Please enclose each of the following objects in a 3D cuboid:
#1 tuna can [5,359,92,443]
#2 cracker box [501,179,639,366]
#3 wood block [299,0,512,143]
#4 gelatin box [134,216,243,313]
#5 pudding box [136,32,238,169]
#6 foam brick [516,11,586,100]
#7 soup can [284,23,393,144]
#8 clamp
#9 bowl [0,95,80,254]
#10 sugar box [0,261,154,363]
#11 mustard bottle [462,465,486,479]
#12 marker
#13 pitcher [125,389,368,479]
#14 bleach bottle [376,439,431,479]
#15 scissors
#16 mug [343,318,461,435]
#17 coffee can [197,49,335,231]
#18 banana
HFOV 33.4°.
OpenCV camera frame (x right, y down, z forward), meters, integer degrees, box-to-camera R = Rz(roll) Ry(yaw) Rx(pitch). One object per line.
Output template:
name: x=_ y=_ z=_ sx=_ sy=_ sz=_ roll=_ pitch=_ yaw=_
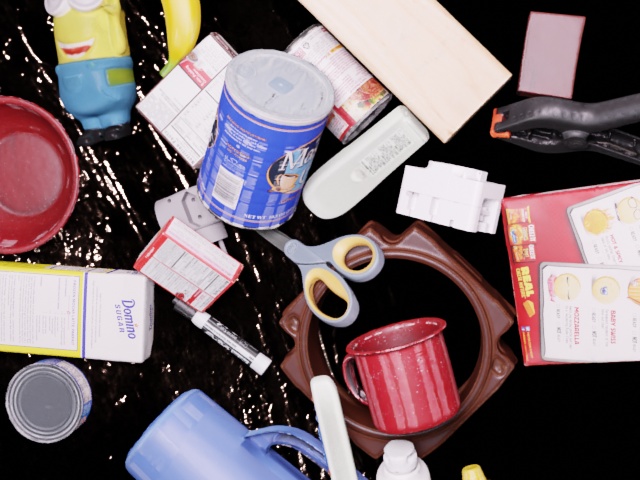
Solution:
tuna can: x=-0.287 y=0.170 z=1.134 sx=0.086 sy=0.033 sz=0.086 roll=1 pitch=95 yaw=9
cracker box: x=0.286 y=0.027 z=0.981 sx=0.214 sy=0.072 sz=0.164 roll=-7 pitch=95 yaw=31
wood block: x=0.078 y=-0.195 z=1.017 sx=0.206 sy=0.090 sz=0.090 roll=45 pitch=100 yaw=2
gelatin box: x=-0.132 y=0.026 z=1.073 sx=0.089 sy=0.030 sz=0.073 roll=35 pitch=137 yaw=-11
pudding box: x=-0.115 y=-0.140 z=1.079 sx=0.113 sy=0.039 sz=0.090 roll=-43 pitch=88 yaw=12
foam brick: x=0.219 y=-0.174 z=1.016 sx=0.053 sy=0.051 sz=0.078 roll=10 pitch=96 yaw=9
soup can: x=0.012 y=-0.152 z=1.042 sx=0.102 sy=0.068 sz=0.068 roll=45 pitch=100 yaw=3
clamp: x=0.251 y=-0.102 z=1.008 sx=0.172 sy=0.120 sz=0.039 roll=4 pitch=61 yaw=28
bowl: x=-0.317 y=-0.068 z=1.108 sx=0.162 sy=0.055 sz=0.162 roll=1 pitch=95 yaw=9
sugar box: x=-0.263 y=0.074 z=1.118 sx=0.176 sy=0.048 sz=0.093 roll=4 pitch=96 yaw=5
mustard bottle: x=0.173 y=0.318 z=1.063 sx=0.096 sy=0.058 sz=0.191 roll=-14 pitch=93 yaw=9
marker: x=-0.103 y=0.097 z=1.107 sx=0.121 sy=0.020 sz=0.020 roll=36 pitch=99 yaw=4
pitcher: x=-0.067 y=0.257 z=1.063 sx=0.243 sy=0.145 sz=0.149 roll=41 pitch=63 yaw=6
bleach bottle: x=0.089 y=0.305 z=1.015 sx=0.068 sy=0.102 sz=0.251 roll=-7 pitch=115 yaw=5
scissors: x=-0.007 y=0.001 z=1.027 sx=0.096 sy=0.016 sz=0.202 roll=-44 pitch=48 yaw=10
mug: x=0.069 y=0.125 z=0.968 sx=0.117 sy=0.093 sz=0.081 roll=-10 pitch=100 yaw=39
coffee can: x=-0.054 y=-0.094 z=1.009 sx=0.103 sy=0.102 sz=0.140 roll=26 pitch=133 yaw=6
banana: x=-0.165 y=-0.267 z=1.075 sx=0.070 sy=0.037 sz=0.198 roll=-19 pitch=92 yaw=9
